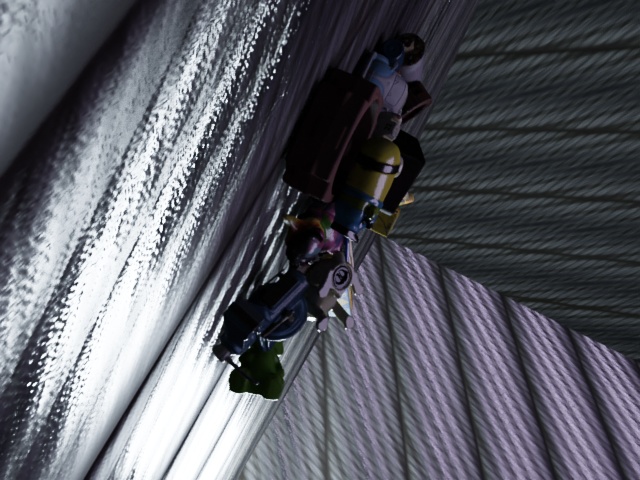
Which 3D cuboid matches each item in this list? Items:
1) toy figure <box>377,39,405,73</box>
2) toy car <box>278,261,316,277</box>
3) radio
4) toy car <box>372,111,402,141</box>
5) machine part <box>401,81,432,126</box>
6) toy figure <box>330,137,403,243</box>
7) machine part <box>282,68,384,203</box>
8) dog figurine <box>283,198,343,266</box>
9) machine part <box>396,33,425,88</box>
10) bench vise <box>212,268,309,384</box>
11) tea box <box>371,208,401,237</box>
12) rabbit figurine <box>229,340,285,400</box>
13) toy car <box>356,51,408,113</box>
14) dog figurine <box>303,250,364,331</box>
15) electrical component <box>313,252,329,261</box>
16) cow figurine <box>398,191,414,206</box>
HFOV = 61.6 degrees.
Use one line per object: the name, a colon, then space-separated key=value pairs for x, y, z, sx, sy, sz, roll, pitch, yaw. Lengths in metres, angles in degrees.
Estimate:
toy figure: x=0.144 y=-0.361 z=1.114 sx=0.154 sy=0.064 sz=0.057 roll=85 pitch=-5 yaw=-83
toy car: x=-0.046 y=0.061 z=1.273 sx=0.089 sy=0.053 sz=0.202 roll=-44 pitch=173 yaw=9
radio: x=0.146 y=-0.147 z=1.107 sx=0.131 sy=0.073 sz=0.230 roll=-61 pitch=-175 yaw=22
toy car: x=0.091 y=-0.202 z=1.046 sx=0.073 sy=0.056 sz=0.202 roll=-63 pitch=-158 yaw=-9
machine part: x=0.194 y=-0.318 z=1.328 sx=0.179 sy=0.056 sz=0.179 roll=-33 pitch=178 yaw=-1
toy figure: x=0.079 y=-0.086 z=0.914 sx=0.180 sy=0.082 sz=0.089 roll=-61 pitch=174 yaw=4
machine part: x=0.022 y=-0.167 z=0.886 sx=0.201 sy=0.087 sz=0.201 roll=-65 pitch=170 yaw=8
dog figurine: x=-0.001 y=-0.039 z=1.072 sx=0.191 sy=0.109 sz=0.219 roll=-63 pitch=169 yaw=2
machine part: x=0.204 y=-0.411 z=1.253 sx=0.079 sy=0.079 sz=0.243 roll=-63 pitch=170 yaw=1
bench vise: x=-0.106 y=0.167 z=1.033 sx=0.223 sy=0.129 sz=0.240 roll=-56 pitch=165 yaw=-24
tea box: x=0.135 y=-0.083 z=1.525 sx=0.068 sy=0.170 sz=0.098 roll=-68 pitch=169 yaw=20
rabbit figurine: x=-0.123 y=0.260 z=1.230 sx=0.159 sy=0.121 sz=0.170 roll=23 pitch=79 yaw=-85
toy car: x=0.117 y=-0.283 z=1.044 sx=0.109 sy=0.103 sz=0.161 roll=-62 pitch=169 yaw=-3
dog figurine: x=-0.018 y=0.095 z=1.125 sx=0.121 sy=0.191 sz=0.172 roll=18 pitch=88 yaw=-41
electrical component: x=-0.004 y=-0.005 z=1.225 sx=0.078 sy=0.102 sz=0.045 roll=-15 pitch=171 yaw=-33
cow figurine: x=0.193 y=-0.138 z=1.467 sx=0.167 sy=0.068 sz=0.098 roll=-4 pitch=84 yaw=-50
